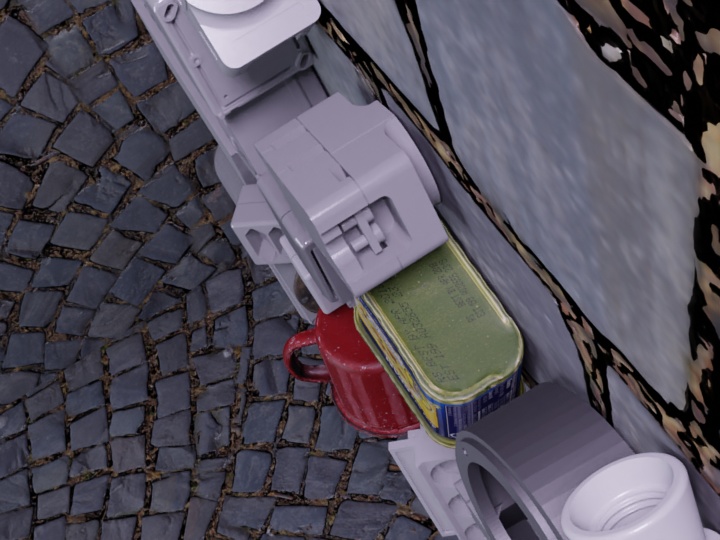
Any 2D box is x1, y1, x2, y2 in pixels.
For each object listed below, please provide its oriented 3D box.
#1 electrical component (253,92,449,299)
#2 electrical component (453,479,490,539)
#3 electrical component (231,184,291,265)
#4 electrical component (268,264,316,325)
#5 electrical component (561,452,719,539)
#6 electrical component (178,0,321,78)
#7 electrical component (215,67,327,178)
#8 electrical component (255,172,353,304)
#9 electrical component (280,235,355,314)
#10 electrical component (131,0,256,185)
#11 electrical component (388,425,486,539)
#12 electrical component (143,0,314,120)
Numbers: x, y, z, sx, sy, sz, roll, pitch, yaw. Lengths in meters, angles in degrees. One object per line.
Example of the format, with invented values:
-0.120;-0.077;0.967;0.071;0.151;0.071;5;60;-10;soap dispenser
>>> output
-0.002;-0.038;0.479;0.050;0.056;0.089;61;175;-33;electrical component
0.104;0.150;0.622;0.089;0.056;0.050;53;174;47;electrical component
-0.037;-0.048;0.754;0.047;0.083;0.075;62;-148;-48;electrical component
-0.040;-0.014;0.952;0.057;0.078;0.113;58;177;43;electrical component
0.099;0.096;0.357;0.055;0.045;0.045;58;176;-13;electrical component
-0.061;-0.137;0.479;0.089;0.050;0.056;58;176;-9;electrical component
-0.056;-0.099;0.655;0.078;0.057;0.113;60;175;-27;electrical component
-0.011;-0.031;0.597;0.061;0.062;0.096;56;175;26;electrical component
0.000;0.000;0.667;0.076;0.066;0.047;55;175;35;electrical component
-0.094;-0.137;0.788;0.150;0.062;0.089;56;175;19;electrical component
0.075;0.129;0.710;0.121;0.079;0.063;62;-158;-45;electrical component
-0.075;-0.139;0.552;0.061;0.062;0.096;54;175;39;electrical component
